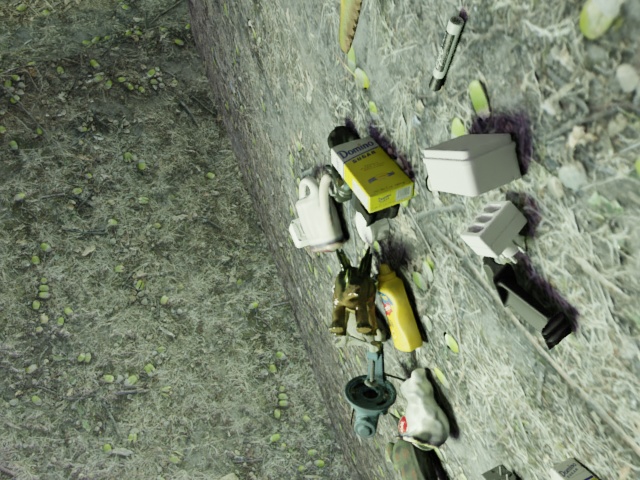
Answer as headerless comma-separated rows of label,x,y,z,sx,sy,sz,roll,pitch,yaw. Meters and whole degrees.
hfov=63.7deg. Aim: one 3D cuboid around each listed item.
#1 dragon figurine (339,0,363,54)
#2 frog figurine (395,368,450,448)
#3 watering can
dragon figurine,0.075,-0.438,0.675,0.123,0.401,0.246,-24,35,-19
frog figurine,0.237,0.378,1.164,0.123,0.162,0.135,10,-21,15
watering can,0.004,-0.071,1.414,0.104,0.224,0.347,-20,3,-13
